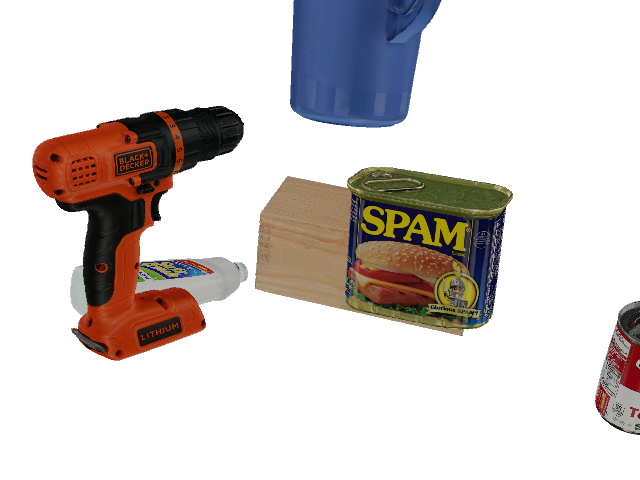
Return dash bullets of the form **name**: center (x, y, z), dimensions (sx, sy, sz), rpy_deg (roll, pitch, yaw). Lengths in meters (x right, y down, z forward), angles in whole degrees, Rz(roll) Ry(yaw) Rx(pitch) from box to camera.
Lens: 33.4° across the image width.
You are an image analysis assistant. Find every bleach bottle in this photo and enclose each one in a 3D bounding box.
- **bleach bottle**: center (-0.208, 0.059, 1.462), dimensions (0.250, 0.068, 0.103), rpy_deg (-10, 26, -44)

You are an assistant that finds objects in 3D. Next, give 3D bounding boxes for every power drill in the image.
- **power drill**: center (-0.136, -0.010, 0.859), dimensions (0.184, 0.188, 0.057), rpy_deg (-17, 25, -37)

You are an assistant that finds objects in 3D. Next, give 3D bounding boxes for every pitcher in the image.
- **pitcher**: center (0.043, -0.224, 0.930), dimensions (0.145, 0.243, 0.149), rpy_deg (7, 15, 7)

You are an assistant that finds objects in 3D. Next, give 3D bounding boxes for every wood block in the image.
- **wood block**: center (0.049, 0.013, 1.039), dimensions (0.206, 0.090, 0.090), rpy_deg (12, 30, 11)

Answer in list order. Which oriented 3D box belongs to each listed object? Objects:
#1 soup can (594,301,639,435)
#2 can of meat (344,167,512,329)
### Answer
- **soup can**: center (0.288, 0.114, 0.951), dimensions (0.068, 0.102, 0.068), rpy_deg (3, 35, -2)
- **can of meat**: center (0.066, 0.005, 0.686), dimensions (0.102, 0.084, 0.057), rpy_deg (11, 22, 19)
